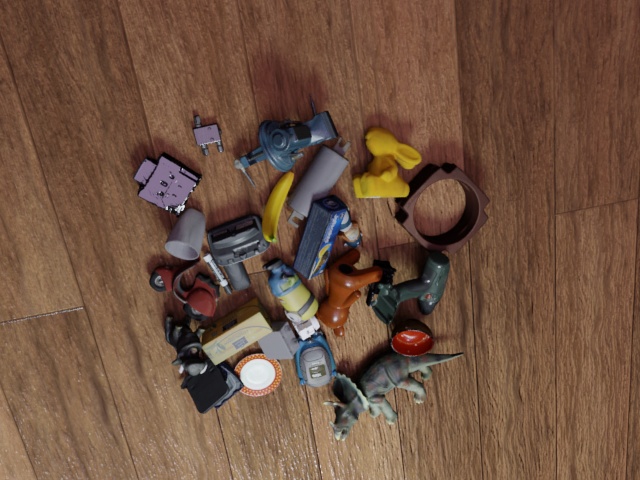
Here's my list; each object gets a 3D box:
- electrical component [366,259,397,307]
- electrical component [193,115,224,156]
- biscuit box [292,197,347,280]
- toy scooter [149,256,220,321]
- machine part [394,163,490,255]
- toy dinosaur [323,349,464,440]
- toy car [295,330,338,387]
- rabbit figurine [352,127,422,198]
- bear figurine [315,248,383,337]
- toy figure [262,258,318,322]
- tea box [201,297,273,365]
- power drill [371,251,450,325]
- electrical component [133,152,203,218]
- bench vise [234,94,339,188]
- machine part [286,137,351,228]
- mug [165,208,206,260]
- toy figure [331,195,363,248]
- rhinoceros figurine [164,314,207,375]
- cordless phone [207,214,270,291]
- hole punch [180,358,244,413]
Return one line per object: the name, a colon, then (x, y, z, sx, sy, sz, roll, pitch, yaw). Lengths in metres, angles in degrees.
electrical component: (0.156, 0.117, 1.397, 0.048, 0.075, 0.119, 8, 102, -11)
electrical component: (-0.259, -0.244, 1.242, 0.063, 0.021, 0.093, -15, 108, -5)
biscuit box: (-0.003, -0.004, 1.301, 0.059, 0.063, 0.202, -22, 140, -47)
toy scooter: (-0.311, 0.104, 1.315, 0.183, 0.075, 0.135, 41, 91, -16)
machine part: (0.305, -0.078, 1.357, 0.201, 0.087, 0.201, 41, 98, -18)
toy dinosaur: (0.184, 0.374, 1.466, 0.405, 0.131, 0.192, -41, 110, -2)
toy car: (-0.009, 0.327, 1.420, 0.109, 0.103, 0.161, -12, 111, -7)
rabbit figurine: (0.158, -0.187, 1.286, 0.162, 0.122, 0.173, -5, 89, -1)
bear figurine: (0.065, 0.140, 1.375, 0.132, 0.120, 0.195, -25, 137, -36)
toy figure: (-0.073, 0.126, 1.357, 0.089, 0.082, 0.180, -25, 105, 7)
tea box: (-0.211, 0.228, 1.357, 0.170, 0.098, 0.068, -31, 110, -1)
power drill: (0.235, 0.141, 1.356, 0.207, 0.086, 0.231, -14, 138, -26)
electrical component: (-0.357, -0.133, 1.241, 0.134, 0.058, 0.115, 29, 98, -17)
bench vise: (-0.087, -0.218, 1.220, 0.241, 0.224, 0.128, -20, 107, 29)
machine part: (-0.006, -0.139, 1.289, 0.079, 0.079, 0.243, 30, 101, -17)
mug: (-0.312, -0.013, 1.269, 0.081, 0.109, 0.107, 22, 59, -14)
toy figure: (0.059, -0.040, 1.342, 0.064, 0.058, 0.154, -29, 112, 17)
rhinoceros figurine: (-0.328, 0.253, 1.296, 0.073, 0.191, 0.112, 11, 103, -36)
cordless phone: (-0.184, 0.039, 1.323, 0.147, 0.089, 0.184, -21, 120, -2)
hole punch: (-0.275, 0.374, 1.400, 0.142, 0.092, 0.116, -42, 66, 14)
